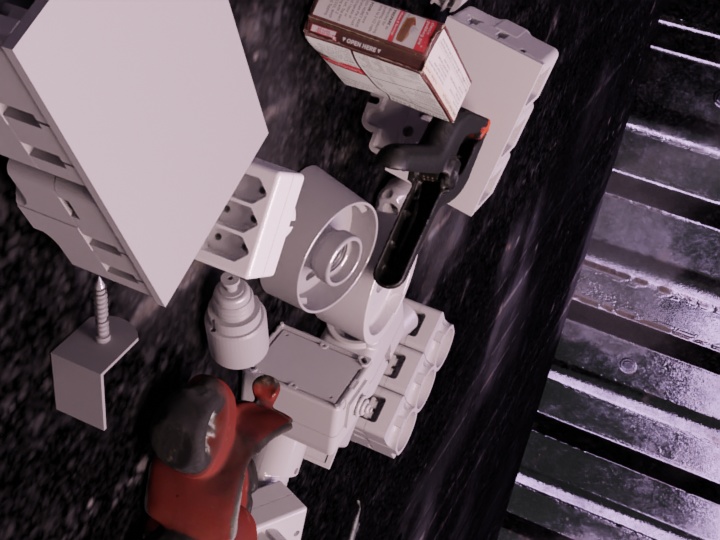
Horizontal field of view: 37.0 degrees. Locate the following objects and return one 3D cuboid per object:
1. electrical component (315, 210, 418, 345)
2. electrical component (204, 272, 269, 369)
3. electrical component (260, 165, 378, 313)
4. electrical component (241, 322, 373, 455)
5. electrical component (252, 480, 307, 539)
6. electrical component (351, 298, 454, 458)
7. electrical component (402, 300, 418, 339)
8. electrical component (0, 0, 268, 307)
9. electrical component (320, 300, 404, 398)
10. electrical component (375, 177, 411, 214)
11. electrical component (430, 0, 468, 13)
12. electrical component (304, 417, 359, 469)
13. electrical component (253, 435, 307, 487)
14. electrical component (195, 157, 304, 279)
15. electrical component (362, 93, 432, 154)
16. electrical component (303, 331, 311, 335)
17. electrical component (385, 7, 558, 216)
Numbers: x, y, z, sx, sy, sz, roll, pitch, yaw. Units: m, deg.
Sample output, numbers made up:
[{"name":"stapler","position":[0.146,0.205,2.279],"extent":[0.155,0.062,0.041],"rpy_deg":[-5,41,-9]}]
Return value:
[{"name":"electrical component","position":[0.000,0.000,0.877],"extent":[0.108,0.060,0.108],"rpy_deg":[-58,160,-35]},{"name":"electrical component","position":[-0.080,0.030,0.692],"extent":[0.040,0.040,0.078],"rpy_deg":[-57,160,-36]},{"name":"electrical component","position":[-0.034,-0.021,0.781],"extent":[0.099,0.064,0.099],"rpy_deg":[-41,148,-32]},{"name":"electrical component","position":[-0.035,0.094,0.813],"extent":[0.061,0.096,0.061],"rpy_deg":[-51,157,-47]},{"name":"electrical component","position":[-0.075,0.210,0.812],"extent":[0.083,0.076,0.047],"rpy_deg":[-13,127,-39]},{"name":"electrical component","position":[0.043,0.116,1.152],"extent":[0.150,0.062,0.089],"rpy_deg":[-63,162,-18]},{"name":"electrical component","position":[0.023,0.063,1.066],"extent":[0.065,0.044,0.044],"rpy_deg":[-51,156,-36]},{"name":"electrical component","position":[-0.105,-0.079,0.447],"extent":[0.186,0.060,0.105],"rpy_deg":[78,36,-62]},{"name":"electrical component","position":[0.000,0.058,0.955],"extent":[0.059,0.054,0.095],"rpy_deg":[84,29,-53]},{"name":"electrical component","position":[0.039,-0.069,0.966],"extent":[0.061,0.035,0.035],"rpy_deg":[-55,158,-47]},{"name":"electrical component","position":[0.080,-0.238,0.887],"extent":[0.046,0.040,0.040],"rpy_deg":[-49,155,-38]},{"name":"electrical component","position":[-0.029,0.136,0.985],"extent":[0.064,0.042,0.081],"rpy_deg":[38,74,-75]},{"name":"electrical component","position":[-0.068,0.149,0.870],"extent":[0.043,0.043,0.081],"rpy_deg":[-10,120,-71]},{"name":"electrical component","position":[-0.063,-0.034,0.656],"extent":[0.077,0.047,0.065],"rpy_deg":[-8,118,-72]},{"name":"electrical component","position":[0.039,-0.123,0.863],"extent":[0.078,0.058,0.057],"rpy_deg":[-70,161,0]},{"name":"electrical component","position":[-0.036,0.084,0.886],"extent":[0.055,0.047,0.055],"rpy_deg":[-58,160,-35]},{"name":"electrical component","position":[0.096,-0.137,0.926],"extent":[0.062,0.089,0.150],"rpy_deg":[-44,160,-56]}]
